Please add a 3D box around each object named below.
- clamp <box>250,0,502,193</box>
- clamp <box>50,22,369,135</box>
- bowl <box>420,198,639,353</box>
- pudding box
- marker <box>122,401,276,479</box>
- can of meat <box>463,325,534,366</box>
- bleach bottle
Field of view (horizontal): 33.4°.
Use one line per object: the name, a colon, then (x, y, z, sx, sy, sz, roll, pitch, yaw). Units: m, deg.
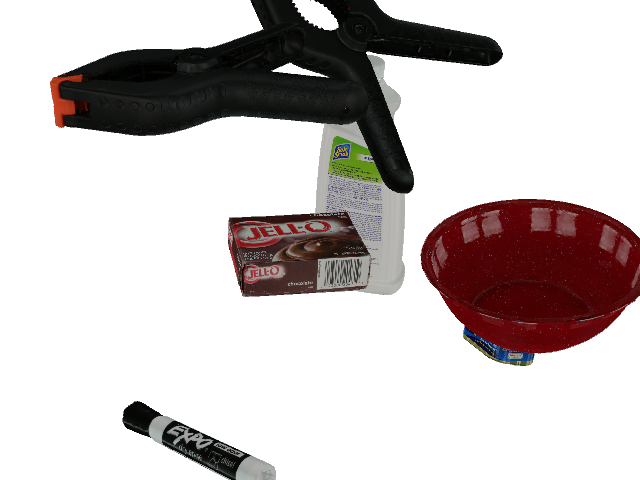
clamp: (0.023, -0.140, 0.800, 0.210, 0.164, 0.036, 31, -30, -6)
clamp: (-0.067, -0.094, 0.615, 0.171, 0.039, 0.120, -3, 25, -11)
bowl: (0.153, 0.032, 0.771, 0.162, 0.055, 0.162, -3, 32, 1)
pudding box: (-0.021, 0.010, 0.935, 0.113, 0.039, 0.090, -1, 27, -12)
marker: (-0.077, 0.123, 0.645, 0.121, 0.020, 0.020, 16, 10, 38)
can of meat: (0.202, 0.082, 1.176, 0.057, 0.084, 0.102, 3, 15, -20)
bleach bottle: (0.048, -0.068, 1.106, 0.102, 0.251, 0.068, 9, 31, 8)
